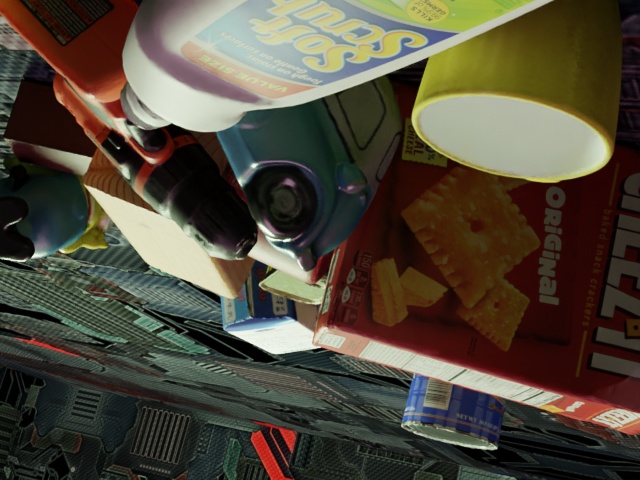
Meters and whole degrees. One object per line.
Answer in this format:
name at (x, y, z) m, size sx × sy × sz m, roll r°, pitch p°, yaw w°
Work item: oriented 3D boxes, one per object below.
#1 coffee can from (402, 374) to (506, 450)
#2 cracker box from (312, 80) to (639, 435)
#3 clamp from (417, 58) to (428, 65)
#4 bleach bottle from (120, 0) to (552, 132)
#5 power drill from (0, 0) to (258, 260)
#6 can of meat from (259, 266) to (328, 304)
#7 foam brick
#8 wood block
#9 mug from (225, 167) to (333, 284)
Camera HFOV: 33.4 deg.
coffee can at (0.151, 0.140, 1.126) m, size 0.103 × 0.140 × 0.103 m, roll 13°, pitch 165°, yaw 4°
cracker box at (0.118, 0.011, 0.659) m, size 0.213 × 0.164 × 0.072 m, roll 16°, pitch 164°, yaw -1°
clamp at (0.001, -0.128, 0.516) m, size 0.171 × 0.039 × 0.120 m, roll 31°, pitch 158°, yaw -36°
bleach bottle at (0.000, -0.101, 0.455) m, size 0.102 × 0.068 × 0.251 m, roll 28°, pitch 146°, yaw -33°
power drill at (-0.113, -0.078, 0.636) m, size 0.184 × 0.057 × 0.187 m, roll 44°, pitch 167°, yaw 18°
can of meat at (-0.006, 0.001, 0.888) m, size 0.057 × 0.084 × 0.102 m, roll 18°, pitch 164°, yaw -11°
foam brick at (-0.195, -0.084, 0.824) m, size 0.078 × 0.051 × 0.053 m, roll 13°, pitch 164°, yaw 3°
wood block at (-0.101, -0.032, 0.831) m, size 0.091 × 0.090 × 0.206 m, roll 22°, pitch 166°, yaw 9°
mug at (-0.017, -0.031, 0.745) m, size 0.081 × 0.117 × 0.093 m, roll 26°, pitch -167°, yaw 8°
